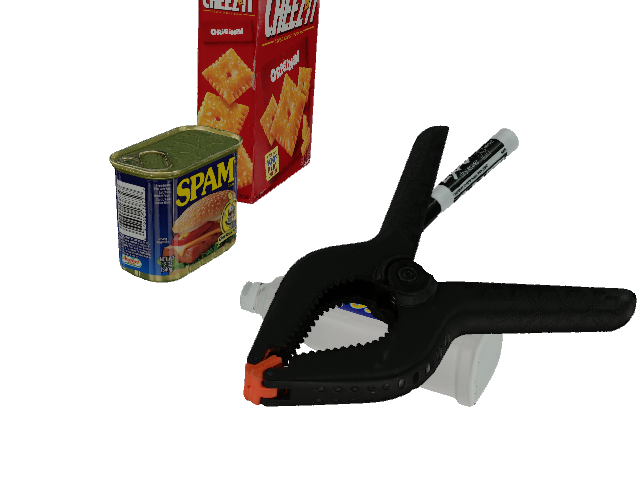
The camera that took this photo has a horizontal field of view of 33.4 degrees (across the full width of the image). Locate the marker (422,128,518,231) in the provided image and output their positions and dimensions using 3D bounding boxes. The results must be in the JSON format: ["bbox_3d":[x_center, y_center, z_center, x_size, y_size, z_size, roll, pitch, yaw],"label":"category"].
[{"bbox_3d":[0.103,-0.044,0.784,0.121,0.020,0.020,-40,22,-28],"label":"marker"}]

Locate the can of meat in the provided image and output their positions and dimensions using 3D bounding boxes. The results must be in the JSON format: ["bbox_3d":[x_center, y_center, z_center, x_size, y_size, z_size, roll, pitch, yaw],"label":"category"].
[{"bbox_3d":[-0.101,-0.027,0.762,0.058,0.084,0.101,16,27,27],"label":"can of meat"}]

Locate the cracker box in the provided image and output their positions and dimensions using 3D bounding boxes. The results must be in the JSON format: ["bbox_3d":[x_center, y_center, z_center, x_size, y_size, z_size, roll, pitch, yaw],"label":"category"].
[{"bbox_3d":[-0.059,-0.162,1.065,0.072,0.214,0.164,11,21,18],"label":"cracker box"}]

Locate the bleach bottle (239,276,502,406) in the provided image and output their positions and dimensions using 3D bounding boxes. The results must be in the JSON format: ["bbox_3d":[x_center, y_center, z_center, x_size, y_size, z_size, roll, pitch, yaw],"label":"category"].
[{"bbox_3d":[0.038,0.081,0.999,0.251,0.068,0.102,12,26,22],"label":"bleach bottle"}]

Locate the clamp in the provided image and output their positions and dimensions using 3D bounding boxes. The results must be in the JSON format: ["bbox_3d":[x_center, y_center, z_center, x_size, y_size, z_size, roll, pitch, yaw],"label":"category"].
[{"bbox_3d":[0.042,0.020,0.575,0.209,0.165,0.036,-23,-34,-22],"label":"clamp"}]
